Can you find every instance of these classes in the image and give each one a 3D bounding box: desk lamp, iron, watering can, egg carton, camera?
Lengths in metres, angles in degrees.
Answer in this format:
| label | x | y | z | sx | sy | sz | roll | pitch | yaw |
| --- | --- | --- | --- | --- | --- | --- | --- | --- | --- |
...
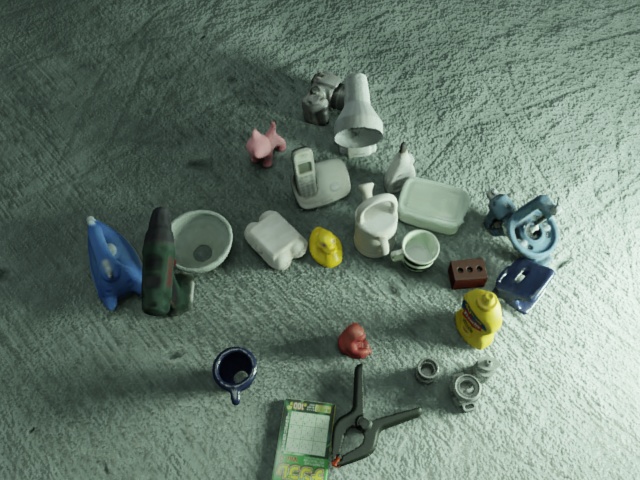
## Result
| label | x | y | z | sx | sy | sz | roll | pitch | yaw |
| --- | --- | --- | --- | --- | --- | --- | --- | --- | --- |
| desk lamp | 0.092 | -0.301 | 1.450 | 0.118 | 0.214 | 0.203 | -3 | 60 | 1 |
| iron | -0.498 | 0.026 | 1.327 | 0.119 | 0.141 | 0.257 | -27 | 63 | -12 |
| watering can | 0.125 | -0.052 | 1.318 | 0.101 | 0.194 | 0.172 | -33 | 64 | -15 |
| egg carton | -0.107 | 0.000 | 1.368 | 0.107 | 0.069 | 0.150 | -40 | 66 | -18 |
| camera | 0.037 | -0.391 | 1.568 | 0.136 | 0.101 | 0.143 | 20 | 63 | 13 |

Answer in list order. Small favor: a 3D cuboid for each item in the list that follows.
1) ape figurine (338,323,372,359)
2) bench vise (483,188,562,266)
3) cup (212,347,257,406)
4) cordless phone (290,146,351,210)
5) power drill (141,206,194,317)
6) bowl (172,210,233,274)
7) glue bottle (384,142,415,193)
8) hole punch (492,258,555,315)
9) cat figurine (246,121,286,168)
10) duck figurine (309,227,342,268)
| label | x | y | z | sx | sy | sz | roll | pitch | yaw |
| --- | --- | --- | --- | --- | --- | --- | --- | --- | --- |
| ape figurine | 0.075 | 0.211 | 1.229 | 0.076 | 0.092 | 0.078 | 3 | 60 | 4 |
| bench vise | 0.450 | -0.046 | 1.287 | 0.207 | 0.220 | 0.122 | 33 | 67 | 19 |
| cup | -0.170 | 0.292 | 1.190 | 0.091 | 0.095 | 0.117 | -7 | 60 | -1 |
| cordless phone | -0.002 | -0.167 | 1.393 | 0.148 | 0.185 | 0.094 | -22 | 62 | -10 |
| power drill | -0.337 | 0.071 | 1.257 | 0.075 | 0.208 | 0.229 | -3 | 60 | 1 |
| bowl | -0.285 | 0.015 | 1.364 | 0.167 | 0.075 | 0.167 | -1 | 60 | 2 |
| glue bottle | 0.199 | -0.182 | 1.401 | 0.078 | 0.173 | 0.037 | -19 | 61 | -8 |
| hole punch | 0.452 | 0.096 | 1.280 | 0.101 | 0.091 | 0.109 | 37 | 68 | 21 |
| cat figurine | -0.146 | -0.252 | 1.486 | 0.067 | 0.118 | 0.128 | 25 | 64 | 16 |
| duck figurine | 0.012 | 0.005 | 1.352 | 0.077 | 0.086 | 0.104 | -23 | 62 | -10 |
